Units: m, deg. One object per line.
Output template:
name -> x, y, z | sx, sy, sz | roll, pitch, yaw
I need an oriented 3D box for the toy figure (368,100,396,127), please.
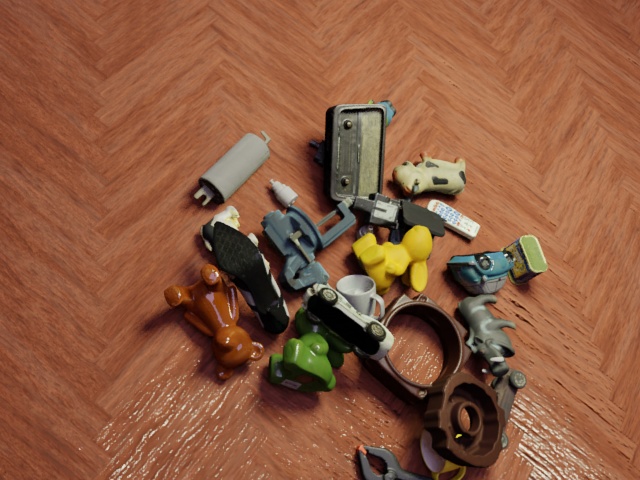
toy figure -> 0.123, -0.295, 1.359 | 0.082, 0.089, 0.180 | 42, 65, 14

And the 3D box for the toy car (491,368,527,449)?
toy car -> 0.377, 0.362, 1.141 | 0.053, 0.089, 0.202 | 32, 64, -2

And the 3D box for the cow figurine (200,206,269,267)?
cow figurine -> -0.182, 0.019, 1.150 | 0.098, 0.068, 0.167 | -32, 75, -19

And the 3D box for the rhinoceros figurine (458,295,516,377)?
rhinoceros figurine -> 0.372, 0.208, 1.196 | 0.112, 0.073, 0.190 | -6, 55, -18

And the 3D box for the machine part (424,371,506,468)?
machine part -> 0.281, 0.349, 1.043 | 0.179, 0.056, 0.179 | 13, 63, -26

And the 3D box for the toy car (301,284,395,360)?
toy car -> 0.052, 0.162, 1.066 | 0.202, 0.073, 0.056 | 36, 31, 7

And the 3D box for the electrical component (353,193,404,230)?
electrical component -> 0.126, -0.068, 1.226 | 0.119, 0.048, 0.074 | 11, 89, -15

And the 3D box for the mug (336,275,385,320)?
mug -> 0.090, 0.140, 1.141 | 0.110, 0.107, 0.081 | 14, 34, 30

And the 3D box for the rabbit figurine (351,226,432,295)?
rabbit figurine -> 0.179, 0.042, 1.192 | 0.173, 0.122, 0.162 | -33, 102, -4

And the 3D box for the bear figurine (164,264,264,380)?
bear figurine -> -0.202, 0.165, 1.052 | 0.120, 0.131, 0.196 | -28, 70, 0

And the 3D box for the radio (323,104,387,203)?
radio -> 0.079, -0.202, 1.258 | 0.131, 0.073, 0.229 | 0, 98, -14

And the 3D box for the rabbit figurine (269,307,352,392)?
rabbit figurine -> -0.010, 0.210, 1.091 | 0.159, 0.121, 0.170 | 18, 49, -11

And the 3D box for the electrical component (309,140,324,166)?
electrical component -> 0.012, -0.211, 1.329 | 0.094, 0.021, 0.063 | 26, 63, -3

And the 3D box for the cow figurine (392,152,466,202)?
cow figurine -> 0.272, -0.152, 1.344 | 0.195, 0.085, 0.127 | 6, 60, -14

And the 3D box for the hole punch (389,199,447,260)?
hole punch -> 0.229, -0.025, 1.282 | 0.142, 0.092, 0.116 | 19, 33, -4

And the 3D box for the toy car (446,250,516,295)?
toy car -> 0.383, 0.080, 1.268 | 0.161, 0.109, 0.102 | -5, 91, -29

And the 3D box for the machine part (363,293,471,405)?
machine part -> 0.206, 0.231, 1.154 | 0.201, 0.087, 0.201 | 40, 63, 6

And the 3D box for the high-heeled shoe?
high-heeled shoe -> -0.138, 0.078, 1.100 | 0.086, 0.145, 0.249 | -28, 73, -5

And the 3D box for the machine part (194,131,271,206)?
machine part -> -0.193, -0.163, 1.223 | 0.079, 0.079, 0.243 | 38, 62, 3

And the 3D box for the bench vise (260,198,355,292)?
bench vise -> -0.005, -0.001, 1.180 | 0.240, 0.129, 0.223 | -38, 82, -20
